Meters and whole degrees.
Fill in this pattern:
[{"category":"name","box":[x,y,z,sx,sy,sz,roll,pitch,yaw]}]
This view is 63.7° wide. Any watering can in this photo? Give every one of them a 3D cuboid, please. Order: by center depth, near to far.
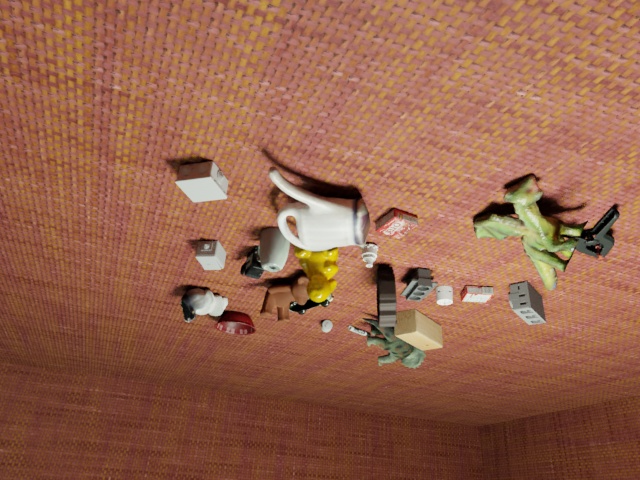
[{"category":"watering can","box":[0.004,-0.061,1.203,0.224,0.106,0.340,-1,151,7]}]

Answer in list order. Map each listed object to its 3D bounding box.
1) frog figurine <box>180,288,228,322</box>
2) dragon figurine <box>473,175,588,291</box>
[{"category":"frog figurine","box":[-0.399,0.216,1.801,0.161,0.124,0.134,-21,157,-36]},{"category":"dragon figurine","box":[0.495,-0.006,1.254,0.244,0.124,0.401,22,151,21]}]
